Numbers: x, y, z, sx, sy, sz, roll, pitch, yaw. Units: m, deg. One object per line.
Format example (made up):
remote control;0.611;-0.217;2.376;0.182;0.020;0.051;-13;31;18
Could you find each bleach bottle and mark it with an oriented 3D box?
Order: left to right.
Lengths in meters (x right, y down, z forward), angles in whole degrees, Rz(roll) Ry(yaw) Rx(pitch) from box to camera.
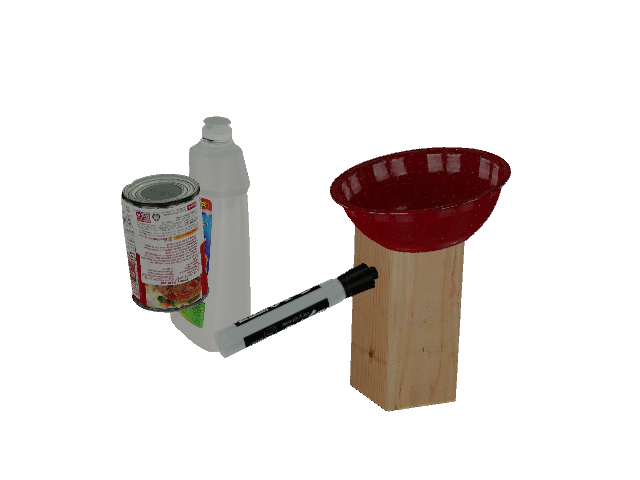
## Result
bleach bottle;-0.116;-0.011;1.138;0.067;0.251;0.103;-15;31;-32

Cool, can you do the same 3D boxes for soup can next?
soup can;-0.134;0.001;0.922;0.068;0.102;0.068;-1;25;1

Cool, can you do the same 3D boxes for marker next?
marker;-0.015;0.045;0.720;0.121;0.020;0.020;-24;7;-16

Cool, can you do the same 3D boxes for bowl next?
bowl;0.092;-0.032;0.958;0.162;0.055;0.162;-9;22;3

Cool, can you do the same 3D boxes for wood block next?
wood block;0.092;0.067;1.152;0.090;0.206;0.091;-4;14;-25
